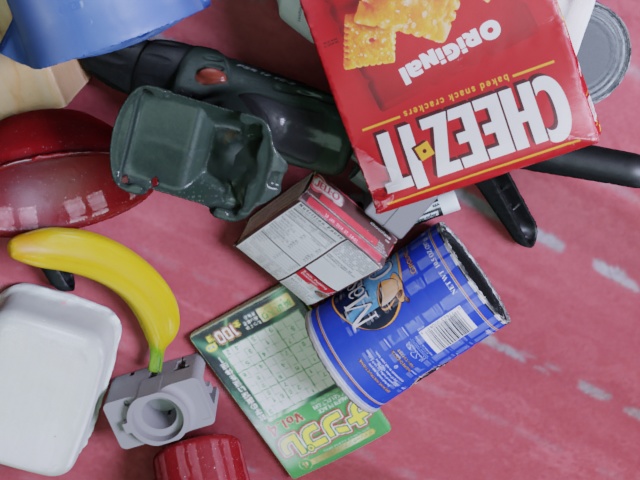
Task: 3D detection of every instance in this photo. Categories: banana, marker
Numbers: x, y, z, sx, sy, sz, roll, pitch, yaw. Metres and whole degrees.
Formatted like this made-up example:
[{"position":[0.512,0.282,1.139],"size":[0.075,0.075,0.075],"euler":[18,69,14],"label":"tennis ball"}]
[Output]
[{"position":[-0.174,0.037,0.891],"size":[0.037,0.069,0.197],"euler":[1,146,40],"label":"banana"},{"position":[0.060,-0.014,0.908],"size":[0.121,0.020,0.020],"euler":[-20,111,8],"label":"marker"}]

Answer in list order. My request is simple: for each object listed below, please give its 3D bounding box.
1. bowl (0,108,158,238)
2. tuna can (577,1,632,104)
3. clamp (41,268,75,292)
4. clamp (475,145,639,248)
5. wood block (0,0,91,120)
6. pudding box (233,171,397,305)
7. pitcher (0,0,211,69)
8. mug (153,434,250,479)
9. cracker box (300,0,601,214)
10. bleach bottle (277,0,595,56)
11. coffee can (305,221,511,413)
[{"position":[-0.207,-0.055,0.807],"size":[0.162,0.162,0.055],"euler":[-16,74,6],"label":"bowl"},{"position":[0.200,-0.150,0.846],"size":[0.086,0.033,0.086],"euler":[0,112,0],"label":"tuna can"},{"position":[-0.236,-0.045,0.885],"size":[0.120,0.039,0.171],"euler":[-45,112,9],"label":"clamp"},{"position":[0.137,-0.070,0.821],"size":[0.209,0.036,0.165],"euler":[32,151,-19],"label":"clamp"},{"position":[-0.260,-0.193,0.796],"size":[0.090,0.091,0.206],"euler":[-17,111,7],"label":"wood block"},{"position":[-0.006,0.001,0.874],"size":[0.090,0.039,0.114],"euler":[41,141,-14],"label":"pudding box"},{"position":[-0.163,-0.247,0.707],"size":[0.145,0.149,0.243],"euler":[0,115,48],"label":"pitcher"},{"position":[-0.112,0.228,0.952],"size":[0.117,0.081,0.093],"euler":[-26,154,23],"label":"mug"},{"position":[0.082,-0.144,0.735],"size":[0.164,0.072,0.214],"euler":[-18,96,18],"label":"cracker box"},{"position":[0.071,-0.178,0.802],"size":[0.251,0.068,0.103],"euler":[18,115,7],"label":"bleach bottle"},{"position":[0.073,0.065,0.896],"size":[0.140,0.103,0.102],"euler":[-35,108,13],"label":"coffee can"}]
